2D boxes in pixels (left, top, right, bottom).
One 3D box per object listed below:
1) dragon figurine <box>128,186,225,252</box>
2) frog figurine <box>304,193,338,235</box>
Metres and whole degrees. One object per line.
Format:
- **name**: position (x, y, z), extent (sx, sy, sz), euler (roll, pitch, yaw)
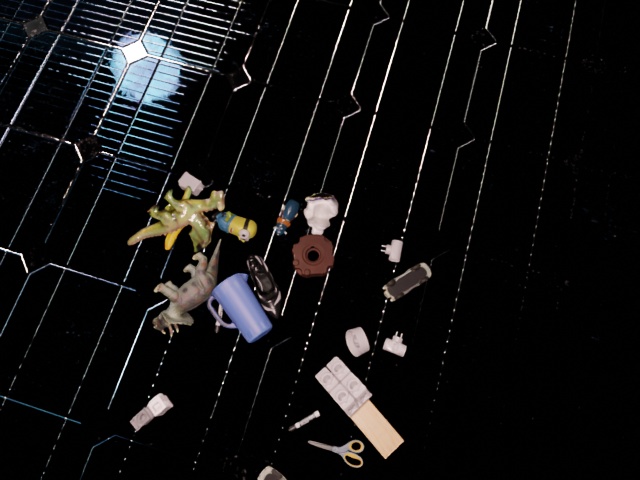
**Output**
- **dragon figurine**: position (-0.529, -0.057, 1.991), extent (0.244, 0.409, 0.122), euler (44, 3, 8)
- **frog figurine**: position (0.006, -0.103, 2.047), extent (0.137, 0.157, 0.124), euler (-8, 19, -10)
